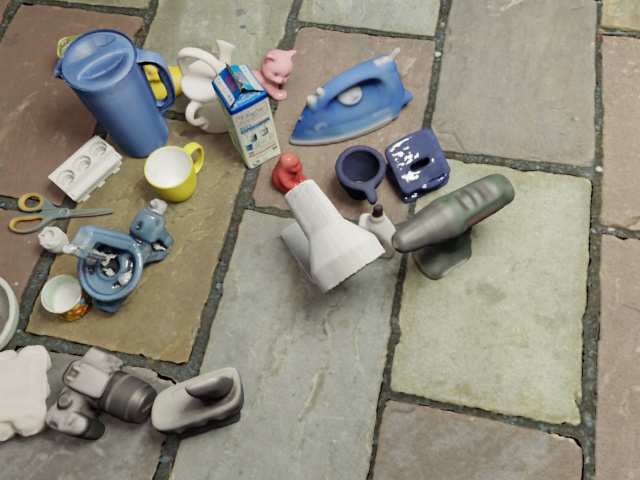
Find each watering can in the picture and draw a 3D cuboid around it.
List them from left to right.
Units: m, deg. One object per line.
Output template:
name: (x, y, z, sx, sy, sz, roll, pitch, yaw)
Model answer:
watering can: (-0.216, -0.308, 1.108, 0.101, 0.194, 0.173, -1, 67, 4)

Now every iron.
iron: (0.051, -0.277, 1.107, 0.258, 0.141, 0.118, -27, 68, -8)

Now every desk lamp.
desk lamp: (0.009, 0.003, 0.949, 0.118, 0.214, 0.203, -33, 69, -10)

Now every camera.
camera: (-0.347, 0.258, 0.925, 0.136, 0.101, 0.143, 20, 70, 12)

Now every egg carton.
egg carton: (-0.504, 0.254, 0.953, 0.107, 0.069, 0.150, -11, 67, -1)

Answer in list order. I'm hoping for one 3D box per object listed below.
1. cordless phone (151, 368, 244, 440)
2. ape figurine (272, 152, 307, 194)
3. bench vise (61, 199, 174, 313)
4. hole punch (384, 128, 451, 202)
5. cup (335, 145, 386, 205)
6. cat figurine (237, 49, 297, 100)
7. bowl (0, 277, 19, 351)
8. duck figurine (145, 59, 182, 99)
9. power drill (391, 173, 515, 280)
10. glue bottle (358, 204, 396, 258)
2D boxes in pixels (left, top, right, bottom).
cordless phone: (-0.197, 0.240, 0.877, 0.147, 0.185, 0.094, -21, 67, -5)
ape figurine: (-0.056, -0.131, 1.078, 0.076, 0.092, 0.078, 10, 68, 8)
bench vise: (-0.349, 0.004, 0.969, 0.121, 0.220, 0.207, 11, 68, 9)
hole punch: (0.183, -0.139, 1.066, 0.109, 0.091, 0.101, -27, 68, -8)
cup: (0.080, -0.103, 1.055, 0.091, 0.095, 0.117, -19, 67, -4)
cat figurine: (-0.107, -0.342, 1.157, 0.127, 0.118, 0.067, -4, 66, 2)
bowl: (-0.598, 0.144, 1.004, 0.167, 0.075, 0.167, -1, 67, 3)
duck figurine: (-0.327, -0.346, 1.191, 0.104, 0.086, 0.077, -20, 67, -5)
power drill: (0.210, -0.013, 0.946, 0.230, 0.208, 0.075, -33, 68, -10)
glue bottle: (0.095, -0.019, 0.976, 0.078, 0.173, 0.037, 8, 67, 7)
